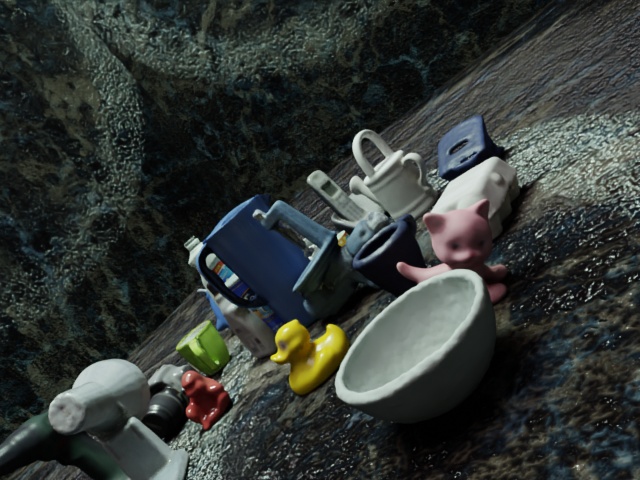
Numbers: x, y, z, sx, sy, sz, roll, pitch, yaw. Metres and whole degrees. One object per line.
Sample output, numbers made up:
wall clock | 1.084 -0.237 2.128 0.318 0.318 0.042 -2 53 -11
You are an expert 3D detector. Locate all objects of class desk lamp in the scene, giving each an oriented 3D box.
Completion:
desk lamp | -0.301 0.290 0.861 0.118 0.213 0.203 -42 9 -3

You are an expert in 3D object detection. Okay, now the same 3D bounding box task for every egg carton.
egg carton | 0.216 -0.049 0.791 0.107 0.069 0.150 -32 13 44

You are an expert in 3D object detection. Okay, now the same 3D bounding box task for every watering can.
watering can | 0.128 -0.126 1.119 0.172 0.194 0.101 -36 11 28

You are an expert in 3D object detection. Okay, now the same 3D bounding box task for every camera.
camera | -0.308 0.319 1.112 0.143 0.101 0.137 -37 10 21

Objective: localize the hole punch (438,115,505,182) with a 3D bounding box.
hole punch | 0.264 -0.156 1.026 0.108 0.091 0.101 -33 12 40

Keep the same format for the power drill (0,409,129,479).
power drill | -0.423 0.375 0.981 0.075 0.208 0.230 -36 10 26

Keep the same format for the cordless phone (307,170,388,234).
cordless phone | 0.065 -0.101 1.286 0.094 0.185 0.148 -31 14 48

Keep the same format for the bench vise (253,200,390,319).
bench vise | 0.009 0.000 0.931 0.207 0.220 0.121 -39 10 10

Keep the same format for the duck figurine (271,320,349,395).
duck figurine | -0.019 0.146 0.781 0.104 0.086 0.077 -42 9 -7

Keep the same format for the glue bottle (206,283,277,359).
glue bottle | -0.146 0.142 1.050 0.078 0.173 0.037 -29 15 51

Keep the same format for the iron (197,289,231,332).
iron | -0.178 0.109 1.436 0.258 0.141 0.118 -40 9 10

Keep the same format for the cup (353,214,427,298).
cup | 0.112 0.029 0.769 0.118 0.095 0.091 -47 11 -33

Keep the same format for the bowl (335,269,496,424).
bowl | 0.098 0.107 0.519 0.167 0.075 0.167 -40 9 8

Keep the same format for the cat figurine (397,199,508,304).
cat figurine | 0.143 0.018 0.622 0.127 0.118 0.067 -35 11 32

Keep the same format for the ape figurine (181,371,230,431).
ape figurine | -0.198 0.260 0.964 0.077 0.092 0.076 -38 10 20
